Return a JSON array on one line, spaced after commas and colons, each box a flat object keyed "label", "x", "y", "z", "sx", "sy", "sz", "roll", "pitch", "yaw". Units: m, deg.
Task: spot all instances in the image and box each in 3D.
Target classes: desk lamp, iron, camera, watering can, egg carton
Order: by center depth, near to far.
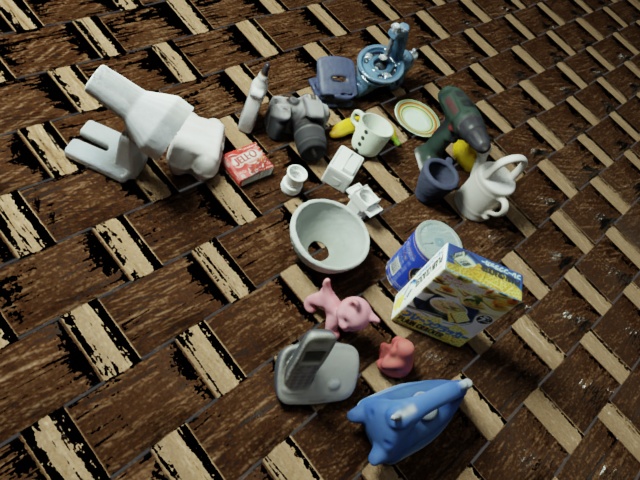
[{"label": "iron", "x": 0.183, "y": 0.284, "z": 0.987, "sx": 0.259, "sy": 0.141, "sz": 0.118, "roll": -16, "pitch": 65, "yaw": -31}, {"label": "desk lamp", "x": -0.345, "y": -0.202, "z": 1.033, "sx": 0.203, "sy": 0.213, "sz": 0.118, "roll": 24, "pitch": 52, "yaw": -7}, {"label": "egg carton", "x": -0.249, "y": -0.190, "z": 1.160, "sx": 0.107, "sy": 0.069, "sz": 0.150, "roll": 13, "pitch": 54, "yaw": -16}, {"label": "camera", "x": -0.038, "y": -0.253, "z": 1.277, "sx": 0.143, "sy": 0.100, "sz": 0.136, "roll": 1, "pitch": 58, "yaw": -23}, {"label": "watering can", "x": 0.401, "y": -0.141, "z": 1.337, "sx": 0.101, "sy": 0.194, "sz": 0.172, "roll": -23, "pitch": 69, "yaw": -34}]

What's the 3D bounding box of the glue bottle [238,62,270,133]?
[{"label": "glue bottle", "x": -0.135, "y": -0.312, "z": 1.227, "sx": 0.037, "sy": 0.173, "sz": 0.078, "roll": 18, "pitch": 53, "yaw": -12}]

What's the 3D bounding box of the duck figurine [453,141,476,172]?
[{"label": "duck figurine", "x": 0.394, "y": -0.237, "z": 1.468, "sx": 0.078, "sy": 0.086, "sz": 0.104, "roll": -6, "pitch": 61, "yaw": -27}]

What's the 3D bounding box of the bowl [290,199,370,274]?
[{"label": "bowl", "x": 0.010, "y": 0.004, "z": 1.141, "sx": 0.168, "sy": 0.074, "sz": 0.167, "roll": 12, "pitch": 54, "yaw": -17}]

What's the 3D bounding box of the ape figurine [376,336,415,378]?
[{"label": "ape figurine", "x": 0.145, "y": 0.210, "z": 1.051, "sx": 0.078, "sy": 0.092, "sz": 0.076, "roll": -24, "pitch": 70, "yaw": -34}]

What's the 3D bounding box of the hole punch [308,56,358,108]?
[{"label": "hole punch", "x": 0.040, "y": -0.388, "z": 1.409, "sx": 0.109, "sy": 0.091, "sz": 0.101, "roll": -5, "pitch": 60, "yaw": -27}]

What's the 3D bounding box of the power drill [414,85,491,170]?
[{"label": "power drill", "x": 0.311, "y": -0.241, "z": 1.355, "sx": 0.076, "sy": 0.208, "sz": 0.229, "roll": 3, "pitch": 57, "yaw": -22}]

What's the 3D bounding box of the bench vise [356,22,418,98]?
[{"label": "bench vise", "x": 0.177, "y": -0.473, "z": 1.445, "sx": 0.121, "sy": 0.219, "sz": 0.208, "roll": 37, "pitch": 51, "yaw": 3}]

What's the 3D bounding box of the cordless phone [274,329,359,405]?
[{"label": "cordless phone", "x": 0.010, "y": 0.199, "z": 0.938, "sx": 0.148, "sy": 0.185, "sz": 0.094, "roll": 0, "pitch": 58, "yaw": -24}]

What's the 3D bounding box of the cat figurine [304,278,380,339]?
[{"label": "cat figurine", "x": 0.043, "y": 0.124, "z": 1.047, "sx": 0.067, "sy": 0.117, "sz": 0.127, "roll": -33, "pitch": 75, "yaw": -36}]

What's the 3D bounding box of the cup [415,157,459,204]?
[{"label": "cup", "x": 0.268, "y": -0.137, "z": 1.339, "sx": 0.091, "sy": 0.095, "sz": 0.118, "roll": 34, "pitch": 51, "yaw": 1}]
